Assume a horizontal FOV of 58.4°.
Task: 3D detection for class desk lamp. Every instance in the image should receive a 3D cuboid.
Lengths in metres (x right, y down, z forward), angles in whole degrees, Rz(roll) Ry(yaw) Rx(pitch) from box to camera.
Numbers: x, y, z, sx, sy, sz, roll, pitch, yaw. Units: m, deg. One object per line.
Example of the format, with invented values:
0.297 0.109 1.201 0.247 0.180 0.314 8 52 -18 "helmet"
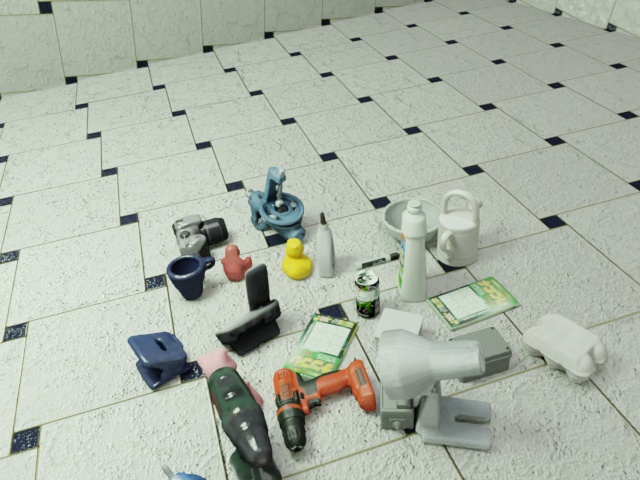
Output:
0.205 0.252 1.003 0.203 0.214 0.118 3 38 12 "desk lamp"

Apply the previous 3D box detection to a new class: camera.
-0.312 -0.013 1.516 0.137 0.101 0.142 -17 38 -15 "camera"

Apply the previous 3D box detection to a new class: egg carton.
0.487 0.213 1.140 0.107 0.069 0.149 -30 43 -29 "egg carton"

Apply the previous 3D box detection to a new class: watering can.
0.340 -0.043 1.396 0.100 0.194 0.173 6 38 15 "watering can"

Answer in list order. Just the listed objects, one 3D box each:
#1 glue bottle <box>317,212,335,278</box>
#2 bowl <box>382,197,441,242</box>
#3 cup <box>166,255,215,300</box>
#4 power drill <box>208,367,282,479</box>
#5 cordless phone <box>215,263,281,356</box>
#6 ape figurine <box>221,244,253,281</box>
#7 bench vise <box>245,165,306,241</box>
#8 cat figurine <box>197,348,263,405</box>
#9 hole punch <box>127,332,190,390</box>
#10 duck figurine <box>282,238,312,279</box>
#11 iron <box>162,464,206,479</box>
0.013 0.005 1.390 0.037 0.173 0.078 1 37 9 "glue bottle"
0.245 -0.038 1.501 0.167 0.075 0.167 -3 37 3 "bowl"
-0.302 0.091 1.380 0.118 0.095 0.091 -21 40 -20 "cup"
-0.120 0.328 0.946 0.076 0.209 0.228 -20 39 -19 "power drill"
-0.160 0.140 1.222 0.148 0.185 0.093 -31 44 -30 "cordless phone"
-0.212 0.050 1.427 0.077 0.092 0.076 9 39 19 "ape figurine"
-0.135 -0.106 1.517 0.206 0.220 0.122 14 41 24 "bench vise"
-0.178 0.265 1.114 0.127 0.118 0.067 26 47 35 "cat figurine"
-0.336 0.235 1.195 0.101 0.091 0.108 -28 42 -27 "hole punch"
-0.060 0.040 1.426 0.077 0.086 0.104 -12 37 -9 "duck figurine"
-0.151 0.440 0.857 0.257 0.142 0.119 24 46 33 "iron"
